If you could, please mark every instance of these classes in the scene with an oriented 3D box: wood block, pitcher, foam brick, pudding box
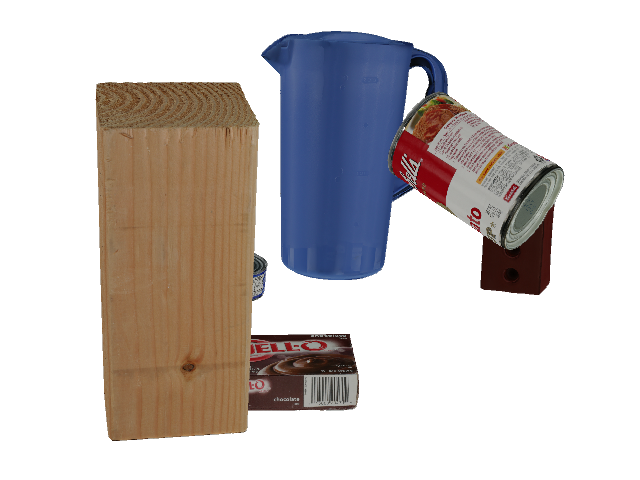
[{"bbox_3d":[-0.092,0.013,0.667,0.090,0.206,0.090,-2,25,-12],"label":"wood block"},{"bbox_3d":[0.030,-0.088,1.081,0.149,0.243,0.144,12,16,33],"label":"pitcher"},{"bbox_3d":[0.169,0.003,0.915,0.053,0.078,0.051,5,15,21],"label":"foam brick"},{"bbox_3d":[-0.026,0.114,0.936,0.113,0.039,0.090,2,18,-4],"label":"pudding box"}]

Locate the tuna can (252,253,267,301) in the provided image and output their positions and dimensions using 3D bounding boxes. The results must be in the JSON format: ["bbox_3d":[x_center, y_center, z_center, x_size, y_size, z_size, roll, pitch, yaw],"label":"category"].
[{"bbox_3d":[-0.099,0.037,1.117,0.086,0.034,0.086,5,17,-2],"label":"tuna can"}]

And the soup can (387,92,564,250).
[{"bbox_3d":[0.106,-0.048,0.732,0.102,0.068,0.068,37,18,25],"label":"soup can"}]
